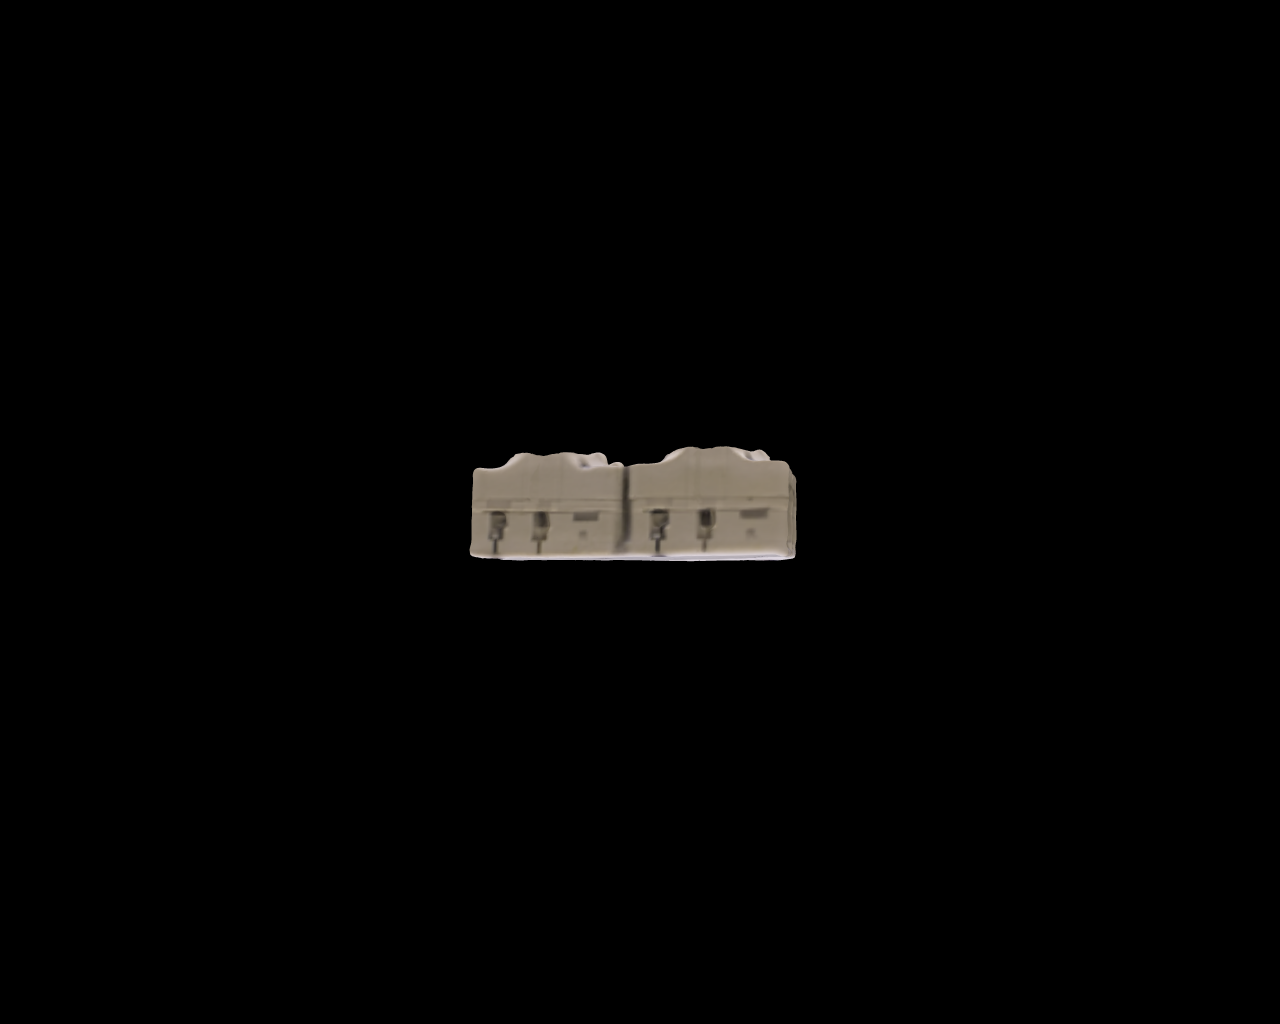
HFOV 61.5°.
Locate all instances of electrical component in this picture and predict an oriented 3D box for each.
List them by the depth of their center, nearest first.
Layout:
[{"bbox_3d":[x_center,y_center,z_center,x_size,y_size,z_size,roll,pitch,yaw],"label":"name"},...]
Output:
[{"bbox_3d":[0.001,-0.003,0.650,0.186,0.060,0.105,-1,-3,11],"label":"electrical component"}]
